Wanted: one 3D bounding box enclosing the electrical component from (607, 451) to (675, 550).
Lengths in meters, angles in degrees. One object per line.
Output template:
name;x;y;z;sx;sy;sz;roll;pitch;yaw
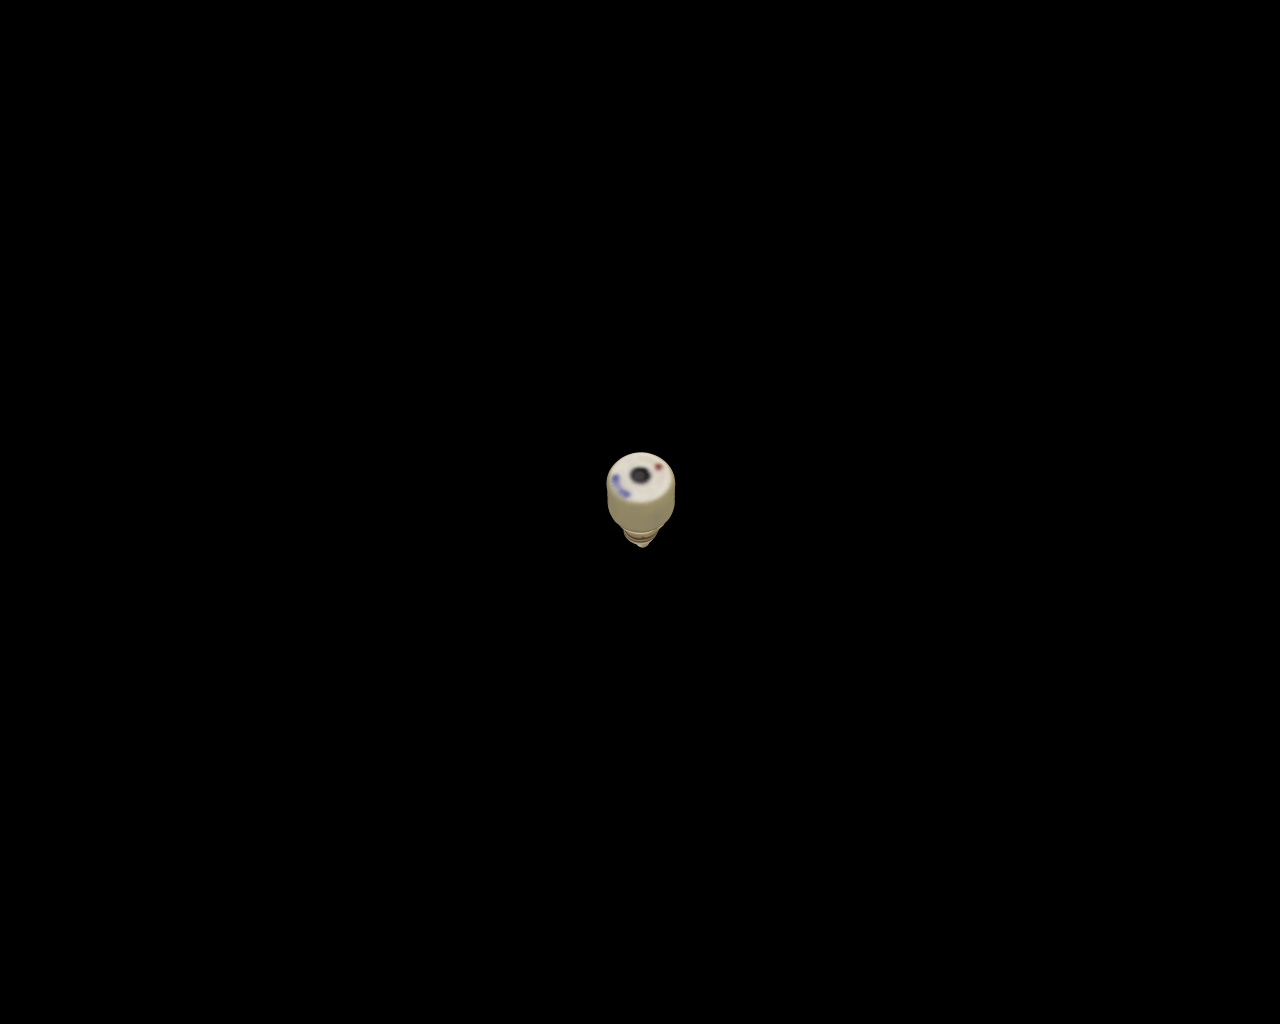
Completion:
electrical component;0.001;-0.003;0.650;0.040;0.040;0.078;0;-34;0
